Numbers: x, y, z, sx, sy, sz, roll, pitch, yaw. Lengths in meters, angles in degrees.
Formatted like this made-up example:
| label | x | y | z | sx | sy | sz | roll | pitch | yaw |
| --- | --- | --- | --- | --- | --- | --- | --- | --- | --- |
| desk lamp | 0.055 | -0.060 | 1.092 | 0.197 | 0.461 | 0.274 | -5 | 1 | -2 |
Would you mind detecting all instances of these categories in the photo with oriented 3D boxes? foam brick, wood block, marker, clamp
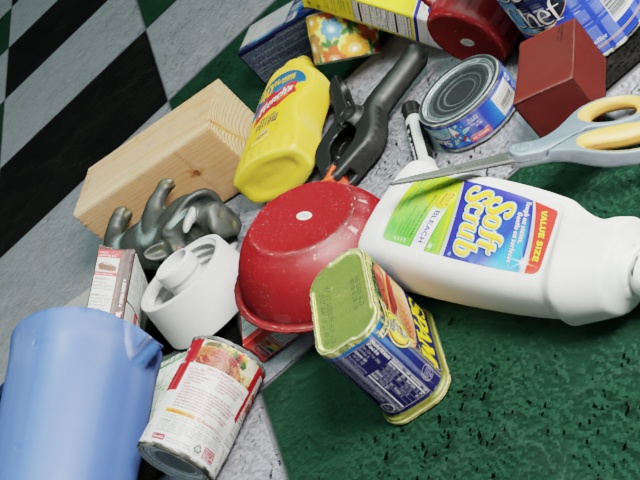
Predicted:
| label | x | y | z | sx | sy | sz | roll | pitch | yaw |
| --- | --- | --- | --- | --- | --- | --- | --- | --- | --- |
| foam brick | 0.188 | -0.123 | 0.829 | 0.053 | 0.051 | 0.078 | -22 | 37 | 36 |
| wood block | -0.164 | -0.074 | 1.185 | 0.206 | 0.090 | 0.090 | -29 | 34 | 27 |
| marker | 0.088 | -0.091 | 0.950 | 0.020 | 0.020 | 0.121 | -35 | 31 | 20 |
| clamp | 0.046 | -0.117 | 1.020 | 0.120 | 0.039 | 0.171 | -28 | 38 | 39 |

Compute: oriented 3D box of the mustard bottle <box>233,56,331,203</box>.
| label | x | y | z | sx | sy | sz | roll | pitch | yaw |
| --- | --- | --- | --- | --- | --- | --- | --- | --- | --- |
| mustard bottle | -0.032 | -0.129 | 1.115 | 0.096 | 0.058 | 0.191 | -32 | 31 | 37 |

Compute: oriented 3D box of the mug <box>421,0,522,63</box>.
| label | x | y | z | sx | sy | sz | roll | pitch | yaw |
| --- | --- | --- | --- | --- | --- | --- | --- | --- | --- |
| mug | 0.137 | -0.215 | 0.951 | 0.081 | 0.117 | 0.093 | -61 | 5 | -15 |

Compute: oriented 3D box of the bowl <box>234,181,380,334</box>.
| label | x | y | z | sx | sy | sz | roll | pitch | yaw |
| --- | --- | --- | --- | --- | --- | --- | --- | --- | --- |
| bowl | -0.006 | 0.001 | 0.875 | 0.162 | 0.055 | 0.162 | -16 | 36 | 12 |

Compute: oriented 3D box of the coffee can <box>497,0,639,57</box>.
| label | x | y | z | sx | sy | sz | roll | pitch | yaw |
| --- | --- | --- | --- | --- | --- | --- | --- | --- | --- |
| coffee can | 0.186 | -0.221 | 0.860 | 0.103 | 0.140 | 0.103 | -33 | 32 | 23 |

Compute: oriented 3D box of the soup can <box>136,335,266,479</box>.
| label | x | y | z | sx | sy | sz | roll | pitch | yaw |
| --- | --- | --- | --- | --- | --- | --- | --- | --- | --- |
| soup can | -0.094 | 0.137 | 0.855 | 0.069 | 0.068 | 0.102 | -9 | 47 | 48 |

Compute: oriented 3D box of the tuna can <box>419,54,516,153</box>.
| label | x | y | z | sx | sy | sz | roll | pitch | yaw |
| --- | --- | --- | --- | --- | --- | --- | --- | --- | --- |
| tuna can | 0.128 | -0.119 | 0.919 | 0.086 | 0.033 | 0.086 | -33 | 31 | 23 |

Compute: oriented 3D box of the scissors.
| label | x | y | z | sx | sy | sz | roll | pitch | yaw |
| --- | --- | --- | --- | --- | --- | --- | --- | --- | --- |
| scissors | 0.156 | -0.072 | 0.771 | 0.202 | 0.016 | 0.096 | -4 | 33 | 20 |

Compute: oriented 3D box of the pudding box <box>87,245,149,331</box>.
| label | x | y | z | sx | sy | sz | roll | pitch | yaw |
| --- | --- | --- | --- | --- | --- | --- | --- | --- | --- |
| pudding box | -0.190 | 0.068 | 1.010 | 0.113 | 0.039 | 0.090 | 93 | -178 | -66 |

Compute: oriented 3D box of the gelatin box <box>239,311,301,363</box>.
| label | x | y | z | sx | sy | sz | roll | pitch | yaw |
| --- | --- | --- | --- | --- | --- | --- | --- | --- | --- |
| gelatin box | -0.034 | 0.052 | 0.922 | 0.073 | 0.030 | 0.089 | -37 | 31 | 17 |

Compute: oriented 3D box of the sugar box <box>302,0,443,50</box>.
| label | x | y | z | sx | sy | sz | roll | pitch | yaw |
| --- | --- | --- | --- | --- | --- | --- | --- | --- | --- |
| sugar box | 0.075 | -0.253 | 1.054 | 0.176 | 0.048 | 0.093 | 20 | 66 | 24 |

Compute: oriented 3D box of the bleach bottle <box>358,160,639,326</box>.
| label | x | y | z | sx | sy | sz | roll | pitch | yaw |
| --- | --- | --- | --- | --- | --- | --- | --- | --- | --- |
| bleach bottle | 0.137 | 0.002 | 0.730 | 0.251 | 0.068 | 0.102 | 10 | 60 | 53 |

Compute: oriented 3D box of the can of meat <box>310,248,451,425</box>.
| label | x | y | z | sx | sy | sz | roll | pitch | yaw |
| --- | --- | --- | --- | --- | --- | --- | --- | --- | --- |
| can of meat | 0.039 | 0.066 | 0.753 | 0.057 | 0.084 | 0.102 | -36 | 30 | 17 |

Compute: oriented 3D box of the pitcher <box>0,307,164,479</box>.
| label | x | y | z | sx | sy | sz | roll | pitch | yaw |
| --- | --- | --- | --- | --- | --- | --- | --- | --- | --- |
| pitcher | -0.216 | 0.189 | 0.874 | 0.149 | 0.145 | 0.243 | 112 | 165 | -49 |
